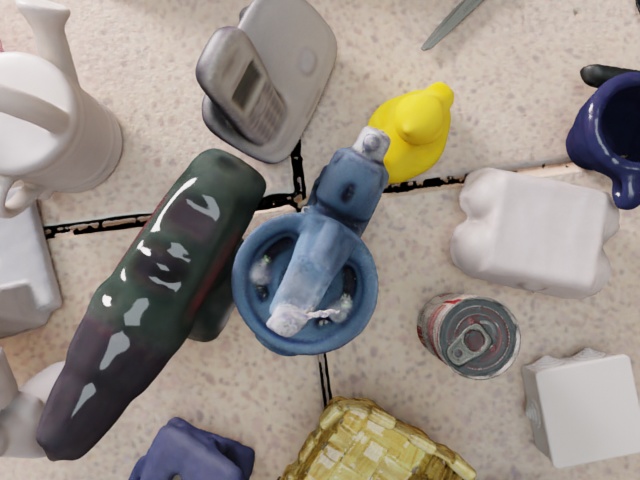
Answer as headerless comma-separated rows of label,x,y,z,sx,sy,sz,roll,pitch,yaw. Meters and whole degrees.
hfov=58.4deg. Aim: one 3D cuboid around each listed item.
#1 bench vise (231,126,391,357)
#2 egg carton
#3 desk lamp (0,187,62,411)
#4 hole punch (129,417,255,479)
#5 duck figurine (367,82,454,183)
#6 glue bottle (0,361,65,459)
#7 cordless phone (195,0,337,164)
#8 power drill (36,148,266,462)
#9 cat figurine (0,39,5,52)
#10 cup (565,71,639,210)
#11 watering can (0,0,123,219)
bench vise,-0.008,0.000,0.454,0.121,0.219,0.207,8,87,0
egg carton,0.199,-0.005,0.534,0.150,0.069,0.107,11,87,-1
desk lamp,-0.301,0.054,0.448,0.118,0.213,0.203,-16,88,-2
hole punch,-0.121,0.227,0.505,0.101,0.091,0.109,22,87,0
duck figurine,0.084,-0.102,0.528,0.077,0.086,0.104,42,87,1
glue bottle,-0.239,0.148,0.465,0.037,0.173,0.078,15,87,0
cordless phone,-0.045,-0.151,0.477,0.094,0.185,0.148,23,87,0
power drill,-0.114,0.044,0.455,0.075,0.208,0.230,28,87,1
cat figurine,-0.323,-0.146,0.505,0.128,0.117,0.067,-42,88,-3
cup,0.269,-0.083,0.526,0.091,0.095,0.118,3,87,-1
watering can,-0.243,-0.107,0.466,0.101,0.194,0.173,-7,87,-1
